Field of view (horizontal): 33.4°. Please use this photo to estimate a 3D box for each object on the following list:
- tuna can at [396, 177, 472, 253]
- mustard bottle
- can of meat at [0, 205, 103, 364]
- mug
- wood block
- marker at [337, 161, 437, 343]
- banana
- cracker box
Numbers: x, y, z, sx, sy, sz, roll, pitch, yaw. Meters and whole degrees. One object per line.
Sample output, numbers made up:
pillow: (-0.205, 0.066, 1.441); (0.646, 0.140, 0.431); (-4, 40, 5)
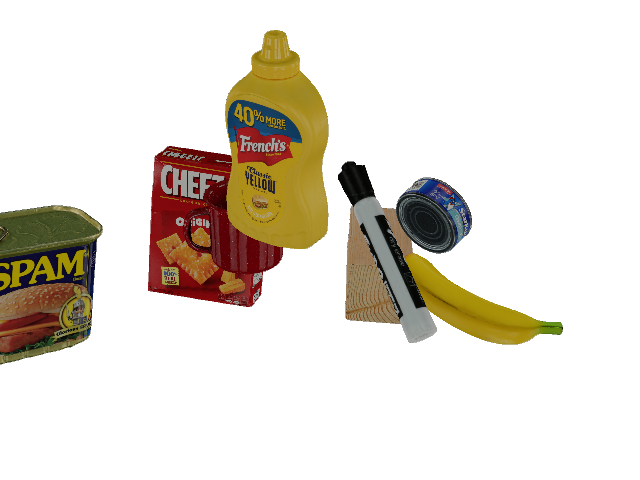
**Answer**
tuna can: (0.129, -0.028, 1.226); (0.086, 0.086, 0.033); (0, 34, 50)
mustard bottle: (-0.039, -0.091, 0.936); (0.096, 0.192, 0.058); (21, 36, 29)
can of meat: (-0.199, 0.030, 0.707); (0.101, 0.084, 0.058); (-11, 29, -40)
mug: (-0.094, -0.014, 1.185); (0.117, 0.081, 0.093); (-7, 29, -14)
wood block: (0.085, 0.032, 1.559); (0.091, 0.090, 0.206); (4, 25, 0)
marker: (0.039, 0.005, 0.654); (0.020, 0.121, 0.020); (-20, -19, -7)
banana: (0.134, 0.058, 1.026); (0.069, 0.037, 0.198); (1, 20, -44)
cracker box: (-0.165, -0.019, 1.575); (0.164, 0.214, 0.072); (9, 21, 9)
